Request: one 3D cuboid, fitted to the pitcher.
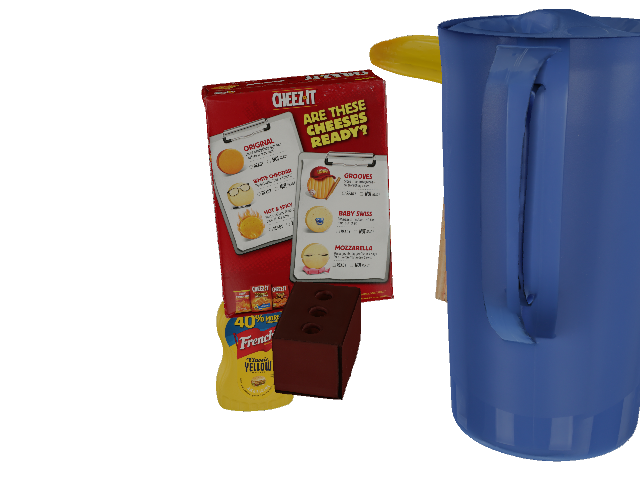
[{"bbox_3d":[0.125,-0.003,0.590,0.149,0.243,0.145,-6,17,-19],"label":"pitcher"}]

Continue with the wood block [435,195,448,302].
[{"bbox_3d":[0.191,-0.031,1.144,0.090,0.206,0.090,20,28,38],"label":"wood block"}]

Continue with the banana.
[{"bbox_3d":[0.134,-0.112,0.843,0.198,0.069,0.037,38,4,-2],"label":"banana"}]

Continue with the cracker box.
[{"bbox_3d":[-0.020,-0.044,1.000,0.164,0.214,0.072,-6,19,-7],"label":"cracker box"}]

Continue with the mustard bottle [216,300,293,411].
[{"bbox_3d":[-0.079,0.113,1.311,0.096,0.192,0.058,-2,19,-10],"label":"mustard bottle"}]

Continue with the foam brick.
[{"bbox_3d":[-0.002,0.073,0.792,0.053,0.051,0.078,4,31,11],"label":"foam brick"}]
